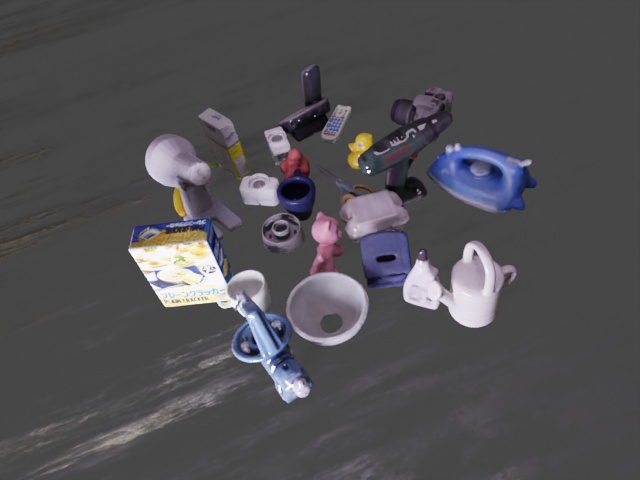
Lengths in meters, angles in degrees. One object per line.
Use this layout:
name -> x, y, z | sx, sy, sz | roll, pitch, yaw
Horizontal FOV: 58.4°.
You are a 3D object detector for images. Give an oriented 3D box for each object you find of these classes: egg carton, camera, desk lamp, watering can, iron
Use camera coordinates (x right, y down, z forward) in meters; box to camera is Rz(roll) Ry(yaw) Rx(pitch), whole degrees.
egg carton -> 0.124, -0.056, 1.322 | 0.150, 0.069, 0.107 | -16, 51, -4
camera -> 0.265, -0.346, 1.511 | 0.136, 0.101, 0.143 | 19, 57, 22
desk lamp -> -0.298, -0.129, 1.352 | 0.118, 0.214, 0.202 | -41, 57, -22
watering can -> 0.296, 0.083, 1.104 | 0.173, 0.194, 0.100 | -35, 55, -18
iron -> 0.366, -0.166, 1.325 | 0.257, 0.142, 0.119 | 22, 58, 24

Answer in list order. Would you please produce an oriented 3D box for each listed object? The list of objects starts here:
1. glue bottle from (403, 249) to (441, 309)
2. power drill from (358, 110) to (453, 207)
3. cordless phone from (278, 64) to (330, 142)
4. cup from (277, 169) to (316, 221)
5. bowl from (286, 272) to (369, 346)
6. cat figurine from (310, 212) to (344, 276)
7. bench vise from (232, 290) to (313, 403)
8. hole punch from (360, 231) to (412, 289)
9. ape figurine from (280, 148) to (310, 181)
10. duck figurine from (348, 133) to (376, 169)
glue bottle -> 0.205, 0.073, 1.140 | 0.078, 0.173, 0.037 | 16, 56, 20
power drill -> 0.199, -0.180, 1.319 | 0.230, 0.209, 0.075 | -24, 52, -10
cordless phone -> -0.048, -0.371, 1.524 | 0.148, 0.185, 0.094 | -36, 55, -19
cup -> -0.051, -0.102, 1.369 | 0.091, 0.095, 0.117 | -5, 51, 5
bowl -> 0.018, 0.151, 1.170 | 0.167, 0.075, 0.167 | -4, 51, 6
cat figurine -> 0.012, 0.005, 1.260 | 0.067, 0.118, 0.128 | 4, 53, 12
bench vise -> -0.083, 0.188, 1.063 | 0.206, 0.220, 0.122 | 26, 60, 26
hole punch -> 0.144, 0.042, 1.226 | 0.108, 0.091, 0.101 | -8, 51, 3
ape figurine -> -0.061, -0.193, 1.445 | 0.077, 0.092, 0.076 | 33, 63, 30
duck figurine -> 0.119, -0.234, 1.454 | 0.104, 0.086, 0.077 | -15, 51, -3
